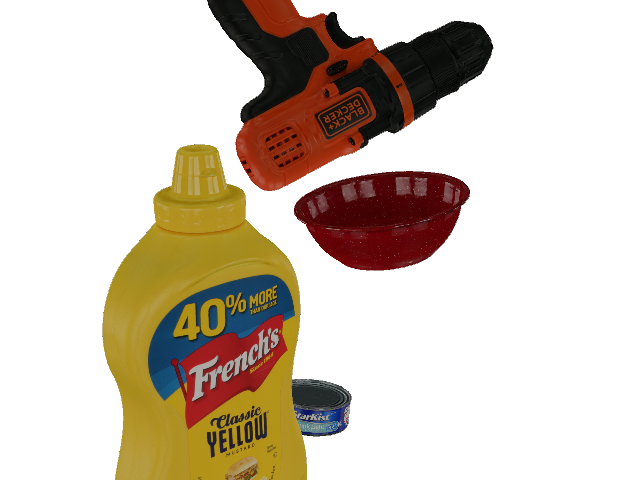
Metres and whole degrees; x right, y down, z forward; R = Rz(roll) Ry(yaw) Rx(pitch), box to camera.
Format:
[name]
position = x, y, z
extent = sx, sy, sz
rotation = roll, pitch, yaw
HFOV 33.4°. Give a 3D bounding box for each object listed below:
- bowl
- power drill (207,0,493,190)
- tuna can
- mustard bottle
[bowl]
position = 0.059, -0.014, 0.981
extent = 0.162, 0.055, 0.162
rotation = -8, 20, 2
[power drill]
position = 0.000, -0.149, 0.678
extent = 0.184, 0.187, 0.057
rotation = -30, 6, -13
[tuna can]
position = -0.011, 0.180, 1.153
extent = 0.086, 0.034, 0.086
rotation = 5, 12, -1
[mustard bottle]
position = -0.053, 0.050, 0.497
extent = 0.096, 0.192, 0.058
rotation = -14, 22, -34
